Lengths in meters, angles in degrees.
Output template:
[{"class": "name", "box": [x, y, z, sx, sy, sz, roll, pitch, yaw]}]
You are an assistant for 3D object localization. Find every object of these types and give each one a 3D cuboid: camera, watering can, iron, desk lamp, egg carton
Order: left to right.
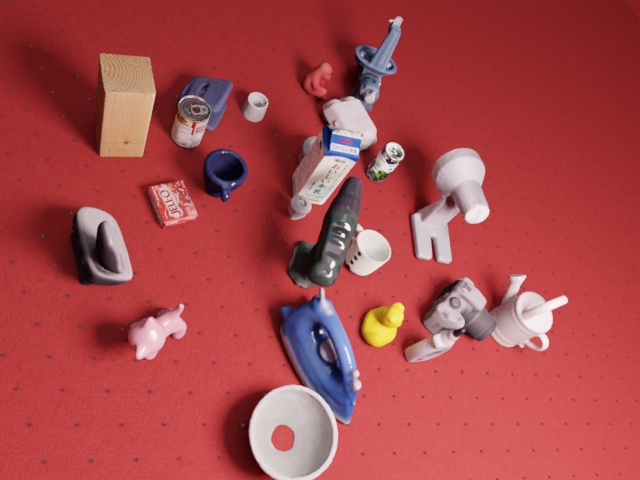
[{"class": "iron", "box": [0.025, 0.219, 1.097, 0.119, 0.141, 0.258, -17, 72, -31]}, {"class": "egg carton", "box": [0.073, -0.290, 1.434, 0.107, 0.069, 0.150, -20, 74, -32]}, {"class": "desk lamp", "box": [0.311, -0.080, 1.347, 0.118, 0.213, 0.203, 9, 61, -21]}, {"class": "camera", "box": [0.329, 0.169, 1.291, 0.137, 0.100, 0.143, 45, 55, 3]}, {"class": "watering can", "box": [0.474, 0.163, 1.305, 0.101, 0.193, 0.173, -36, 82, -34]}]

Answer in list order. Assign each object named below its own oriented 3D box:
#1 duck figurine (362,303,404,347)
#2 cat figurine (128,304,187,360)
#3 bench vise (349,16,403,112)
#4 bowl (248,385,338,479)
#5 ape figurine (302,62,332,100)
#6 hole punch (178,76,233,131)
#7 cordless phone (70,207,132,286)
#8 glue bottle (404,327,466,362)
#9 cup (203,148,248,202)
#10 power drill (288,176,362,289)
[{"class": "duck figurine", "box": [0.140, 0.173, 1.210, 0.077, 0.086, 0.105, 43, 55, 2]}, {"class": "cat figurine", "box": [-0.286, 0.157, 0.999, 0.067, 0.117, 0.128, 46, 55, 4]}, {"class": "bench vise", "box": [0.158, -0.446, 1.465, 0.122, 0.219, 0.207, 2, 63, -24]}, {"class": "bowl", "box": [-0.057, 0.352, 1.029, 0.168, 0.074, 0.167, 11, 60, -20]}, {"class": "ape figurine", "box": [0.001, -0.411, 1.451, 0.076, 0.092, 0.078, 28, 56, -9]}, {"class": "hole punch", "box": [-0.259, -0.316, 1.280, 0.101, 0.091, 0.109, 25, 56, -11]}, {"class": "cordless phone", "box": [-0.379, -0.008, 1.003, 0.094, 0.184, 0.147, -15, 71, -30]}, {"class": "glue bottle", "box": [0.247, 0.212, 1.186, 0.078, 0.173, 0.037, -7, 67, -28]}, {"class": "cup", "box": [-0.205, -0.118, 1.198, 0.092, 0.094, 0.117, 5, 62, -22]}, {"class": "power drill", "box": [0.011, 0.004, 1.164, 0.076, 0.208, 0.230, 23, 57, -12]}]
